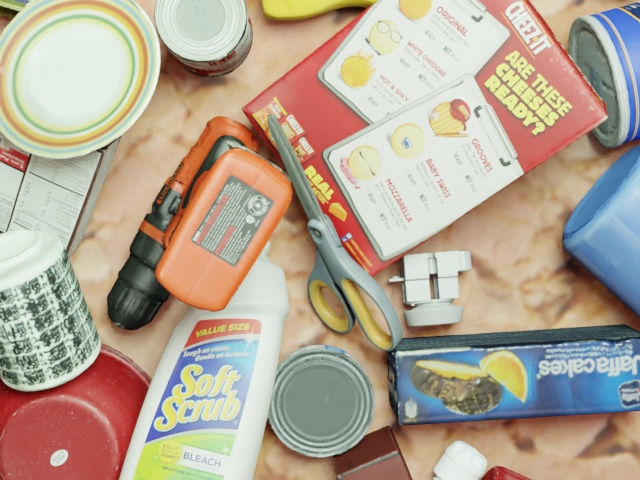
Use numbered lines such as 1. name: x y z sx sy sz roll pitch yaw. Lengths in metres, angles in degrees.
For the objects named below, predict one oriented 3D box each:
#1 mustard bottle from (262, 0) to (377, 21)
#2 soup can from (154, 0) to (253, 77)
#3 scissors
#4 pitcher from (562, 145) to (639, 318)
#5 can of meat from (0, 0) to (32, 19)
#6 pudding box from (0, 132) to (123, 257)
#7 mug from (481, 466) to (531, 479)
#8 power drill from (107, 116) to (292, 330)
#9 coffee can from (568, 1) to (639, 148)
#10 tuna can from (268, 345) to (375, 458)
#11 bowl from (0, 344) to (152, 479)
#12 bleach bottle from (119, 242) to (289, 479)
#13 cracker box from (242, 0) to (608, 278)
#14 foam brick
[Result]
1. mustard bottle: 0.049 -0.221 0.820 0.191 0.058 0.096 -3 95 -2
2. soup can: -0.085 -0.160 0.797 0.068 0.102 0.068 0 93 -2
3. scissors: -0.005 0.001 0.806 0.016 0.096 0.201 -39 102 -31
4. pitcher: 0.313 0.032 0.801 0.243 0.145 0.149 39 94 0
5. can of meat: -0.205 -0.207 0.815 0.102 0.057 0.084 15 90 -3
6. pudding box: -0.212 -0.050 0.809 0.090 0.039 0.114 26 122 -4
7. mug: 0.153 0.237 0.838 0.081 0.093 0.117 25 128 2
8. power drill: -0.092 -0.004 0.764 0.057 0.188 0.184 29 89 -18
9. coffee can: 0.273 -0.137 0.808 0.140 0.103 0.103 -16 93 -1
10. tuna can: 0.000 0.127 0.847 0.086 0.034 0.086 0 93 -2
11. bowl: -0.199 0.161 0.833 0.162 0.055 0.162 0 93 -1
12. bleach bottle: -0.086 0.108 0.811 0.102 0.068 0.251 10 76 7
13. cracker box: 0.076 -0.098 0.791 0.214 0.072 0.164 -36 94 20
14. foam brick: 0.044 0.186 0.830 0.053 0.078 0.051 -23 95 1
